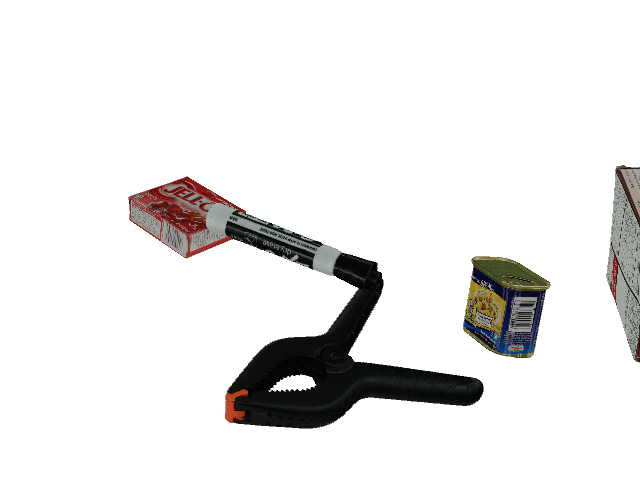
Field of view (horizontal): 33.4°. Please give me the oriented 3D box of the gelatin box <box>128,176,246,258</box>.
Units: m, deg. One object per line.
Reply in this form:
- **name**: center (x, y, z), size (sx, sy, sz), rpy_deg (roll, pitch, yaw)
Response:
- **gelatin box**: center (-0.127, -0.024, 1.013), size (0.089, 0.030, 0.073), rpy_deg (31, 38, 34)

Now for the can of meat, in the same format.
- **can of meat**: center (0.201, 0.073, 1.169), size (0.057, 0.084, 0.102), rpy_deg (2, 16, -21)

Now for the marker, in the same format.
- **marker**: center (-0.017, 0.004, 0.670), size (0.121, 0.020, 0.020), rpy_deg (21, 8, 21)

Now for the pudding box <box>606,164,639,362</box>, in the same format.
- **pudding box**: center (0.216, 0.012, 0.695), size (0.039, 0.090, 0.113), rpy_deg (-1, 28, 4)

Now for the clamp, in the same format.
- **clamp**: center (0.021, 0.112, 0.894), size (0.209, 0.036, 0.165), rpy_deg (-22, 44, -32)
